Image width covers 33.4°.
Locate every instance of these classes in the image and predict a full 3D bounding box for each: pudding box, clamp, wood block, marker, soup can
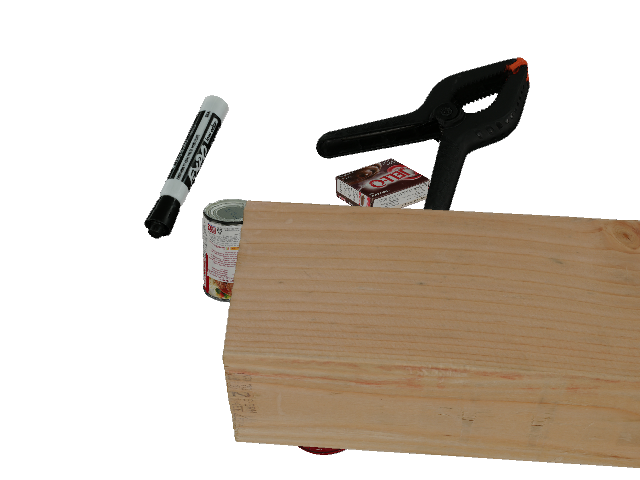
[{"bbox_3d":[0.092,-0.079,1.593,0.113,0.039,0.090,-22,35,-30],"label":"pudding box"},{"bbox_3d":[0.122,-0.098,0.987,0.209,0.036,0.165,-32,48,-13],"label":"clamp"},{"bbox_3d":[0.063,0.046,0.516,0.206,0.091,0.090,3,-36,3],"label":"wood block"},{"bbox_3d":[-0.093,-0.051,0.741,0.020,0.121,0.020,14,-33,9],"label":"marker"},{"bbox_3d":[-0.102,0.011,1.234,0.068,0.102,0.068,2,26,-1],"label":"soup can"}]

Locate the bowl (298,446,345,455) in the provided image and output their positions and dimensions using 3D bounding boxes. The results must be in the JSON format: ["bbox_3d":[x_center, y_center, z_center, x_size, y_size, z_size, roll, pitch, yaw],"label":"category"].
[{"bbox_3d":[-0.006,0.132,1.075,0.162,0.162,0.055,0,-16,43],"label":"bowl"}]
